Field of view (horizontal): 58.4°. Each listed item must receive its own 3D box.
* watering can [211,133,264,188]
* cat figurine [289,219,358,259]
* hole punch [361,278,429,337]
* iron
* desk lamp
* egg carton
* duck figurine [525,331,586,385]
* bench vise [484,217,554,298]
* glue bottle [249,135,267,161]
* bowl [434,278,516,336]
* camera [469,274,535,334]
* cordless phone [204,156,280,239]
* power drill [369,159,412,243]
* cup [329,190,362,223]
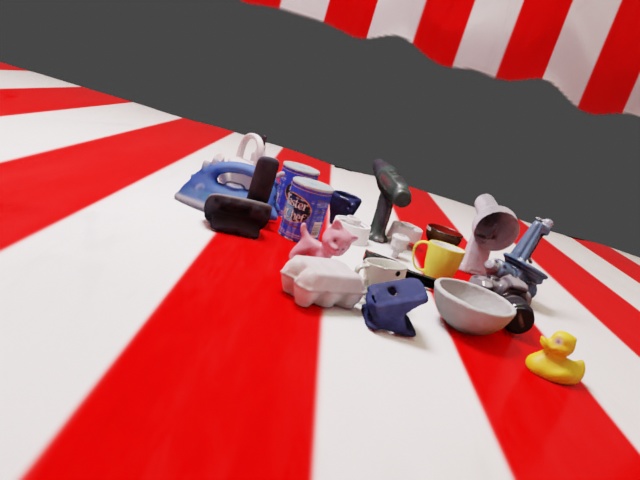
[{"bbox_3d":[-0.199,-0.183,1.490,0.100,0.194,0.173,24,17,23],"label":"watering can"},{"bbox_3d":[0.011,0.004,1.215,0.127,0.118,0.067,19,15,5],"label":"cat figurine"},{"bbox_3d":[0.132,0.111,1.027,0.101,0.091,0.108,15,16,-10],"label":"hole punch"},{"bbox_3d":[-0.214,-0.131,1.394,0.258,0.141,0.118,16,15,-6],"label":"iron"},{"bbox_3d":[0.440,-0.012,1.561,0.118,0.213,0.203,15,15,-7],"label":"desk lamp"},{"bbox_3d":[0.006,0.078,1.046,0.151,0.069,0.107,6,19,-35],"label":"egg carton"},{"bbox_3d":[0.435,0.207,1.035,0.104,0.086,0.077,17,15,-3],"label":"duck figurine"},{"bbox_3d":[0.494,0.050,1.393,0.121,0.220,0.208,27,18,32],"label":"bench vise"},{"bbox_3d":[-0.186,-0.228,1.701,0.037,0.173,0.077,5,20,-38],"label":"glue bottle"},{"bbox_3d":[0.295,0.141,1.132,0.167,0.075,0.167,16,15,-4],"label":"bowl"},{"bbox_3d":[0.393,0.133,1.220,0.143,0.101,0.137,16,15,-5],"label":"camera"},{"bbox_3d":[-0.171,-0.108,1.278,0.148,0.185,0.094,10,17,-24],"label":"cordless phone"},{"bbox_3d":[0.175,-0.108,1.615,0.076,0.208,0.229,11,17,-23],"label":"power drill"},{"bbox_3d":[0.067,-0.080,1.614,0.092,0.095,0.117,11,16,-21],"label":"cup"}]
